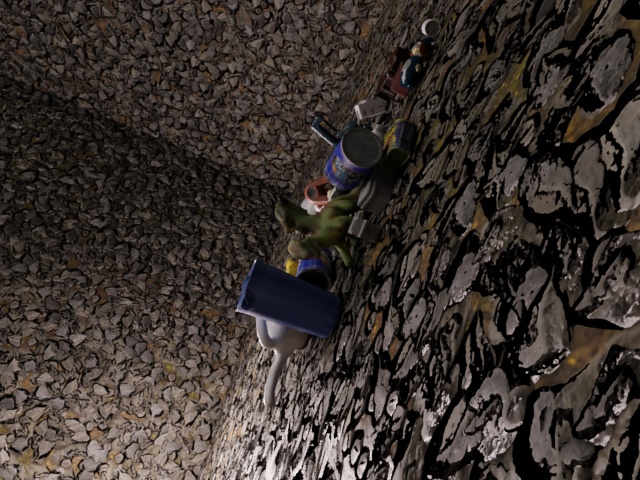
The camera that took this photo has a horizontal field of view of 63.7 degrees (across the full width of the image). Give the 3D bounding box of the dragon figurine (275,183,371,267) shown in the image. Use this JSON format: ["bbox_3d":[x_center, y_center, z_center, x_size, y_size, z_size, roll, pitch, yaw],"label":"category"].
[{"bbox_3d":[0.004,-0.069,1.361,0.420,0.242,0.119,-83,12,-53],"label":"dragon figurine"}]

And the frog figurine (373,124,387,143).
[{"bbox_3d":[0.127,-0.252,1.453,0.139,0.123,0.157,-39,-36,-65],"label":"frog figurine"}]

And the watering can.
[{"bbox_3d":[-0.101,0.257,1.375,0.222,0.103,0.353,28,-126,-59],"label":"watering can"}]
